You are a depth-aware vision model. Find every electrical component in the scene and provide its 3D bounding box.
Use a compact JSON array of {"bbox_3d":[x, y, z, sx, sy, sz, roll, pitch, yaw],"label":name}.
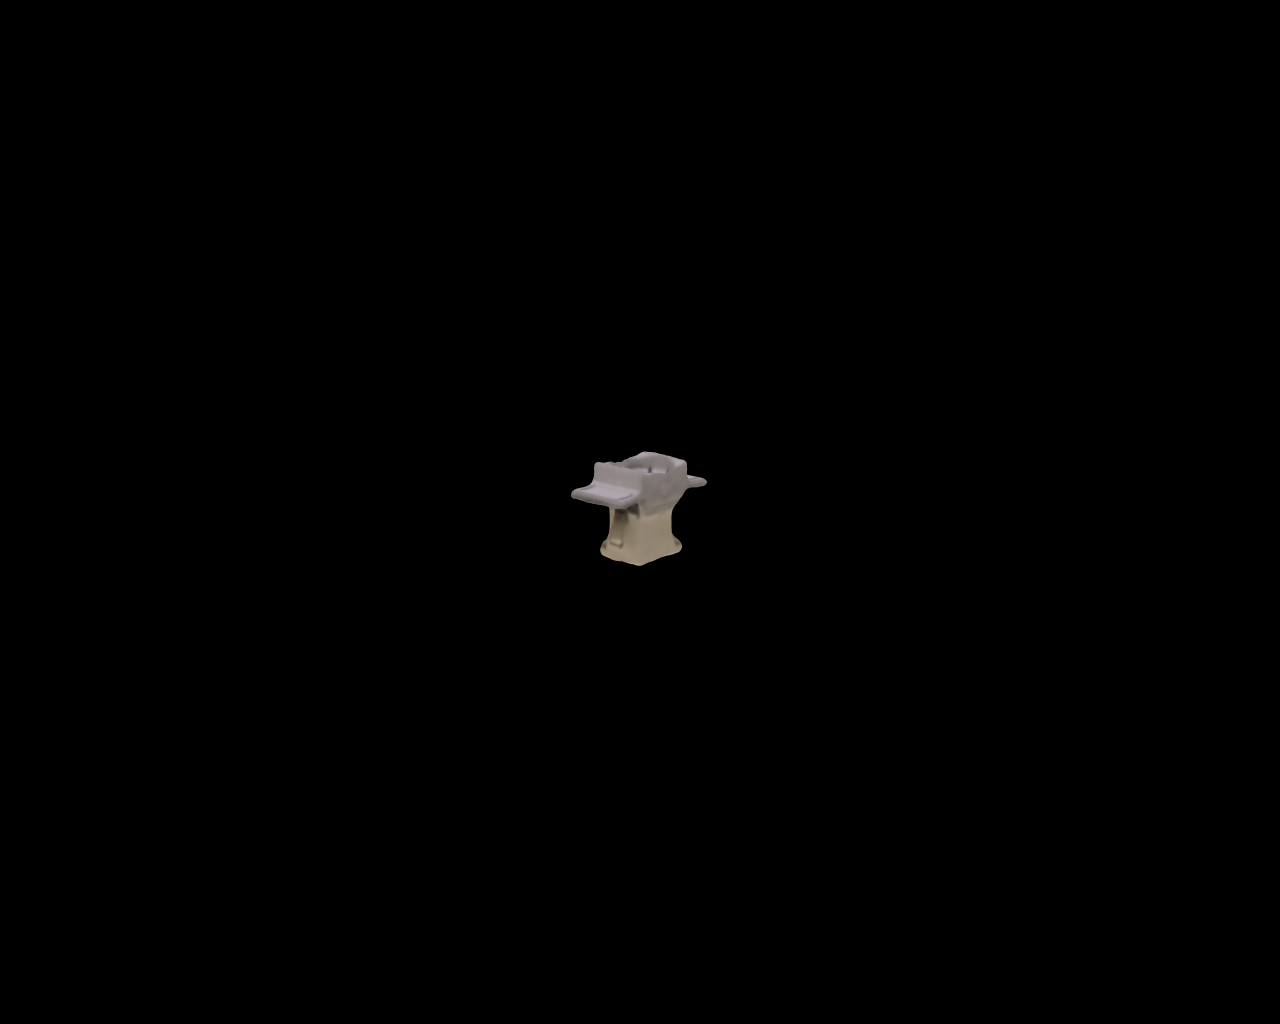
[{"bbox_3d":[0.001,-0.003,0.650,0.042,0.063,0.081,14,20,42],"label":"electrical component"}]
